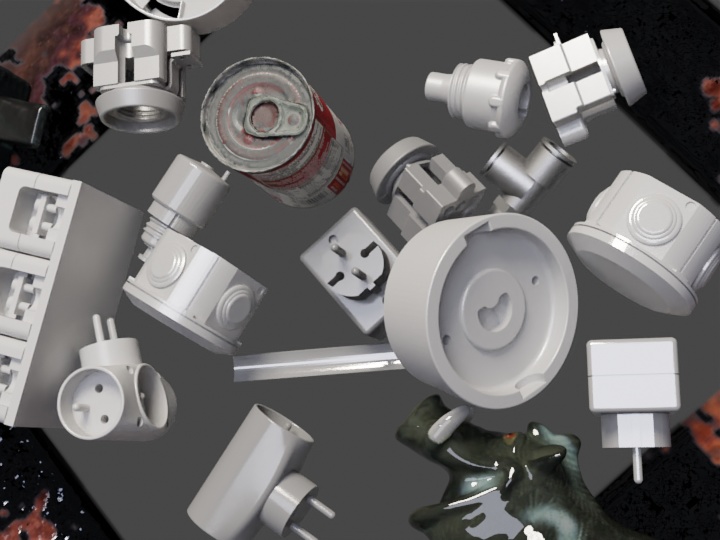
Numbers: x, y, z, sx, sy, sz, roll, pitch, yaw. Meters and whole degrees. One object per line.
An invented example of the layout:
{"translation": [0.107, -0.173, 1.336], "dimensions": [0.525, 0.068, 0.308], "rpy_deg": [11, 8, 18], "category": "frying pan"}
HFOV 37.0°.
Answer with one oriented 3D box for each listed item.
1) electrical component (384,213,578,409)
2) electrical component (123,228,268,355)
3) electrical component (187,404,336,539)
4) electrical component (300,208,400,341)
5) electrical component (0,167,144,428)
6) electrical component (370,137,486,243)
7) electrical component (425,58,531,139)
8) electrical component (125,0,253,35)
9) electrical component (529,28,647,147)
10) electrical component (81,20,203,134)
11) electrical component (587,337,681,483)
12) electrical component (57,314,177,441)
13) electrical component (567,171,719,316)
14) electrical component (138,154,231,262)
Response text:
{"translation": [0.064, 0.021, 0.612], "dimensions": [0.060, 0.108, 0.108], "rpy_deg": [7, 80, 57], "category": "electrical component"}
{"translation": [-0.101, 0.015, 0.664], "dimensions": [0.080, 0.080, 0.051], "rpy_deg": [29, 83, 17], "category": "electrical component"}
{"translation": [-0.052, 0.134, 0.649], "dimensions": [0.079, 0.043, 0.077], "rpy_deg": [33, 90, 16], "category": "electrical component"}
{"translation": [0.000, 0.000, 0.641], "dimensions": [0.047, 0.077, 0.065], "rpy_deg": [-42, 74, 4], "category": "electrical component"}
{"translation": [-0.202, 0.020, 0.681], "dimensions": [0.062, 0.089, 0.150], "rpy_deg": [13, 84, 15], "category": "electrical component"}
{"translation": [0.039, -0.047, 0.651], "dimensions": [0.048, 0.066, 0.055], "rpy_deg": [-24, 61, -34], "category": "electrical component"}
{"translation": [0.071, -0.108, 0.660], "dimensions": [0.062, 0.048, 0.048], "rpy_deg": [14, 84, 23], "category": "electrical component"}
{"translation": [-0.115, -0.208, 0.711], "dimensions": [0.099, 0.064, 0.099], "rpy_deg": [-2, 80, 14], "category": "electrical component"}
{"translation": [0.138, -0.114, 0.644], "dimensions": [0.055, 0.048, 0.066], "rpy_deg": [-21, 76, 17], "category": "electrical component"}
{"translation": [-0.144, -0.125, 0.709], "dimensions": [0.078, 0.058, 0.057], "rpy_deg": [-6, 77, 12], "category": "electrical component"}
{"translation": [0.152, 0.079, 0.596], "dimensions": [0.047, 0.066, 0.076], "rpy_deg": [-3, 80, 14], "category": "electrical component"}
{"translation": [-0.152, 0.066, 0.668], "dimensions": [0.044, 0.077, 0.079], "rpy_deg": [-16, 77, 11], "category": "electrical component"}
{"translation": [0.162, -0.014, 0.604], "dimensions": [0.080, 0.080, 0.051], "rpy_deg": [34, 85, 17], "category": "electrical component"}
{"translation": [-0.117, -0.038, 0.696], "dimensions": [0.040, 0.040, 0.078], "rpy_deg": [33, 90, 17], "category": "electrical component"}
